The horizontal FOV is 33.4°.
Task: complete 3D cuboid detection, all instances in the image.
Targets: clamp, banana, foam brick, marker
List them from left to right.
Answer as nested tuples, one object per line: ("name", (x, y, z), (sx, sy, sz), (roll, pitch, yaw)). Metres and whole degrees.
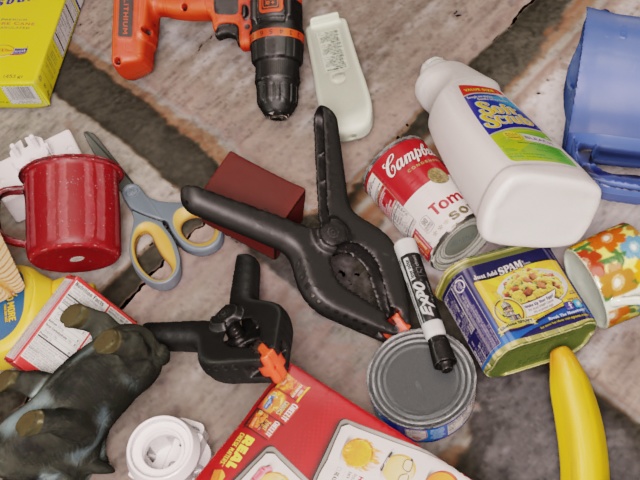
("clamp", (-0.065, 0.065, 0.863), (0.120, 0.039, 0.172), (-47, 35, -18))
("foam brick", (-0.059, -0.030, 0.935), (0.078, 0.051, 0.053), (28, 62, 11))
("clamp", (-0.006, 0.001, 0.881), (0.164, 0.036, 0.210), (-27, 79, -27))
("marker", (0.084, 0.051, 0.849), (0.020, 0.020, 0.121), (-16, 57, -1))
("banana", (0.185, 0.175, 0.774), (0.037, 0.069, 0.197), (-15, 46, 36))

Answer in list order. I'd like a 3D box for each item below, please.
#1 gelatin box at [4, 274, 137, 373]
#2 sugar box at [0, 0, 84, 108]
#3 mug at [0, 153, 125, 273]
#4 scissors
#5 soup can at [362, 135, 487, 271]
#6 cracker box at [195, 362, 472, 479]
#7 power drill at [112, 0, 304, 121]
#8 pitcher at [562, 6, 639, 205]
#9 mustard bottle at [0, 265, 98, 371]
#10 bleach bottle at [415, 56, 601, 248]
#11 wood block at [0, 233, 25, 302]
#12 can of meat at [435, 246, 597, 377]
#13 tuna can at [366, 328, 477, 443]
("gelatin box", (-0.203, 0.084, 0.882), (0.030, 0.073, 0.089), (1, 54, 58))
("sugar box", (-0.306, -0.217, 1.103), (0.093, 0.048, 0.176), (1, 60, 10))
("mug", (-0.228, -0.021, 0.935), (0.117, 0.093, 0.081), (0, 70, -18))
("scissors", (-0.152, -0.042, 0.988), (0.096, 0.016, 0.202), (-19, 58, -5))
("soup can", (0.092, -0.031, 0.912), (0.068, 0.068, 0.102), (-32, 60, -11))
("cracker box", (0.015, 0.215, 0.771), (0.214, 0.072, 0.164), (30, 68, 23))
("power drill", (-0.107, -0.201, 1.040), (0.188, 0.057, 0.184), (-3, 77, 11))
("pitcher", (0.325, -0.105, 0.889), (0.243, 0.145, 0.149), (9, 106, 11))
("mustard bottle", (-0.284, 0.070, 0.915), (0.191, 0.058, 0.096), (-14, 48, -1))
("bleach bottle", (0.136, -0.091, 0.911), (0.102, 0.068, 0.251), (5, 33, -24))
("wood block", (-0.343, -0.018, 0.919), (0.090, 0.091, 0.206), (-30, 40, -20))
("can of meat", (0.156, 0.054, 0.845), (0.102, 0.057, 0.084), (-14, 57, -21))
("tuna can", (0.081, 0.115, 0.843), (0.086, 0.034, 0.086), (-4, 58, 6))
